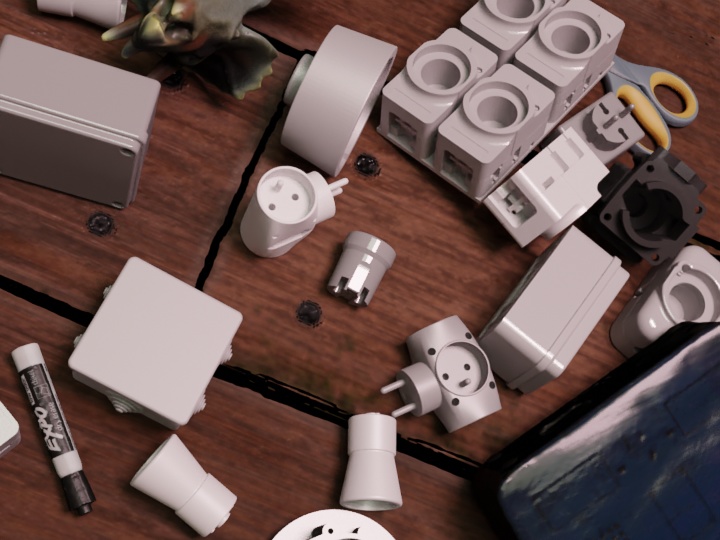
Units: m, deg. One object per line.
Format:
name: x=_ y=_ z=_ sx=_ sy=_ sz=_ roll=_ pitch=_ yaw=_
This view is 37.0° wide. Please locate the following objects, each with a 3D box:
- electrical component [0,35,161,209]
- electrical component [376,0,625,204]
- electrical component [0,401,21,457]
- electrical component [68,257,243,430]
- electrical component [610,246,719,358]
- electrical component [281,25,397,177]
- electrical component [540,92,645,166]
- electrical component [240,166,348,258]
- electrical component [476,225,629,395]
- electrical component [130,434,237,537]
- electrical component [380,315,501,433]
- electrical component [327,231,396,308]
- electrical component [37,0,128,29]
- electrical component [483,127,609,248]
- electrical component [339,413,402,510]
electrical component: x=-0.201 y=-0.099 z=0.745 sx=0.109 sy=0.108 sz=0.056 roll=16 pitch=67 yaw=-10
electrical component: x=0.114 y=-0.157 z=0.861 sx=0.105 sy=0.060 sz=0.186 roll=37 pitch=66 yaw=18
electrical component: x=-0.268 y=0.114 z=0.687 sx=0.089 sy=0.055 sz=0.050 roll=-39 pitch=86 yaw=-23
electrical component: x=-0.142 y=0.053 z=0.745 sx=0.100 sy=0.048 sz=0.099 roll=29 pitch=68 yaw=-5
electrical component: x=0.252 y=0.030 z=0.858 sx=0.054 sy=0.059 sz=0.095 roll=41 pitch=67 yaw=0
electrical component: x=-0.022 y=-0.131 z=0.808 sx=0.060 sy=0.108 sz=0.108 roll=26 pitch=68 yaw=0
electrical component: x=0.198 y=-0.114 z=0.878 sx=0.066 sy=0.076 sz=0.047 roll=-34 pitch=84 yaw=-22
electrical component: x=-0.045 y=-0.048 z=0.789 sx=0.079 sy=0.077 sz=0.043 roll=-25 pitch=81 yaw=-21
electrical component: x=0.144 y=0.032 z=0.817 sx=0.057 sy=0.078 sz=0.113 roll=39 pitch=67 yaw=2
electrical component: x=-0.116 y=0.148 z=0.728 sx=0.065 sy=0.044 sz=0.044 roll=42 pitch=67 yaw=-5
electrical component: x=0.054 y=0.083 z=0.793 sx=0.079 sy=0.044 sz=0.077 roll=-21 pitch=80 yaw=-21
electrical component: x=0.000 y=0.000 z=0.808 sx=0.040 sy=0.040 sz=0.046 roll=28 pitch=74 yaw=-6
electrical component: x=-0.211 y=-0.208 z=0.813 sx=0.065 sy=0.044 sz=0.044 roll=9 pitch=71 yaw=-8
electrical component: x=0.148 y=-0.061 z=0.834 sx=0.055 sy=0.050 sz=0.089 roll=50 pitch=48 yaw=1
electrical component: x=0.008 y=0.135 z=0.767 sx=0.044 sy=0.044 sz=0.065 roll=7 pitch=66 yaw=-13
